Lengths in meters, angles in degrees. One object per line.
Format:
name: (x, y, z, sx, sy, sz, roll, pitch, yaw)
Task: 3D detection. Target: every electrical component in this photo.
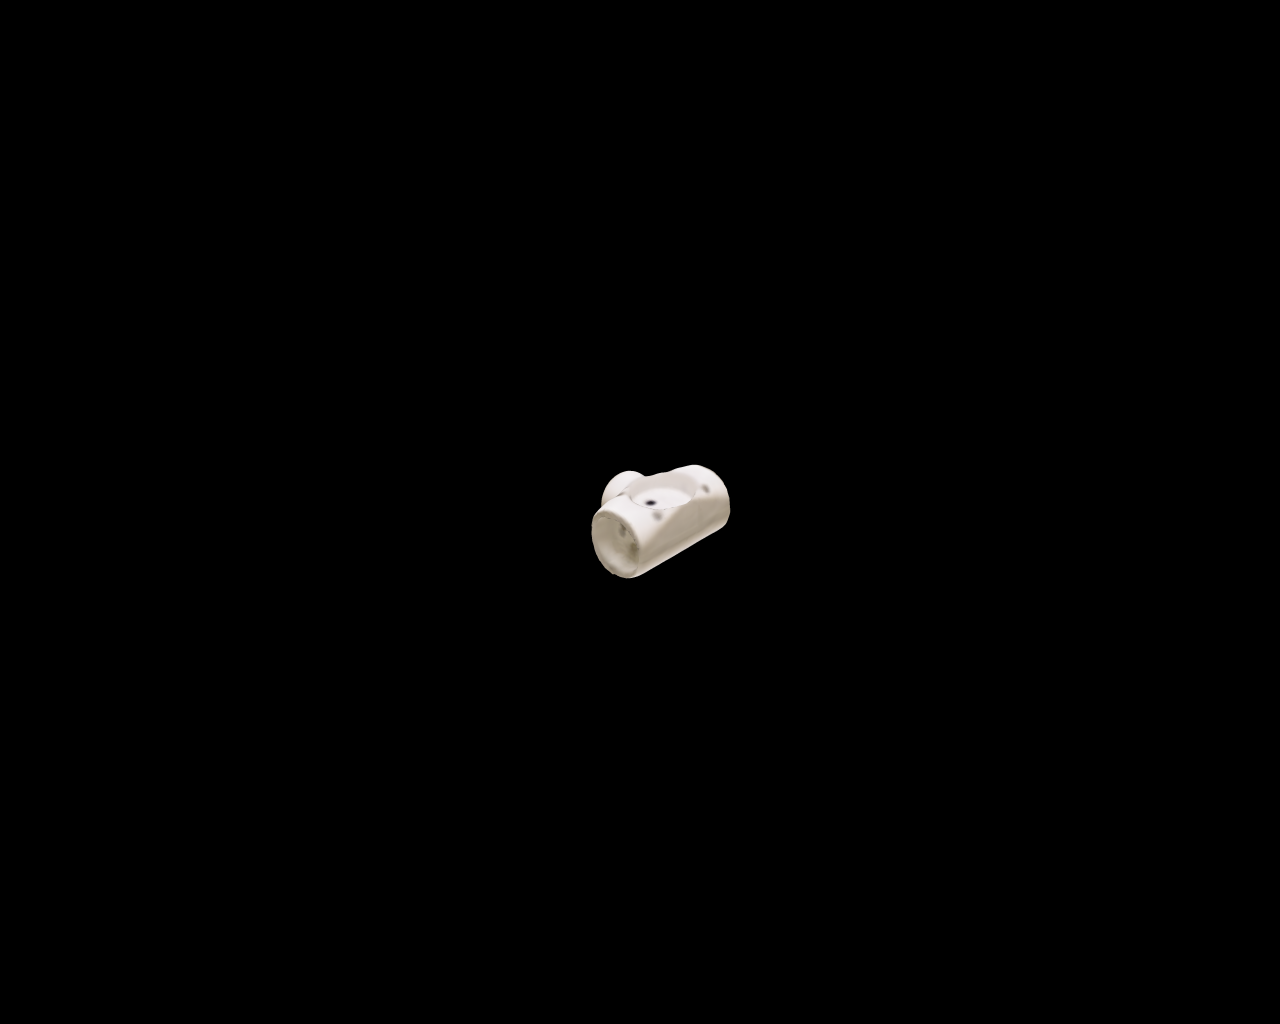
electrical component: (0.001, -0.003, 0.650, 0.077, 0.044, 0.079, -27, 42, -36)
